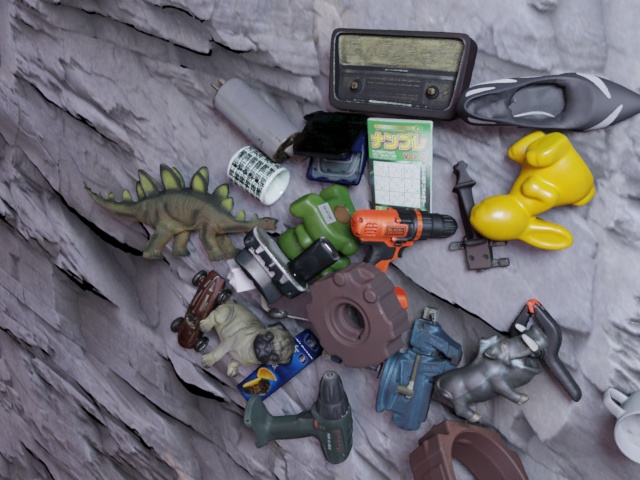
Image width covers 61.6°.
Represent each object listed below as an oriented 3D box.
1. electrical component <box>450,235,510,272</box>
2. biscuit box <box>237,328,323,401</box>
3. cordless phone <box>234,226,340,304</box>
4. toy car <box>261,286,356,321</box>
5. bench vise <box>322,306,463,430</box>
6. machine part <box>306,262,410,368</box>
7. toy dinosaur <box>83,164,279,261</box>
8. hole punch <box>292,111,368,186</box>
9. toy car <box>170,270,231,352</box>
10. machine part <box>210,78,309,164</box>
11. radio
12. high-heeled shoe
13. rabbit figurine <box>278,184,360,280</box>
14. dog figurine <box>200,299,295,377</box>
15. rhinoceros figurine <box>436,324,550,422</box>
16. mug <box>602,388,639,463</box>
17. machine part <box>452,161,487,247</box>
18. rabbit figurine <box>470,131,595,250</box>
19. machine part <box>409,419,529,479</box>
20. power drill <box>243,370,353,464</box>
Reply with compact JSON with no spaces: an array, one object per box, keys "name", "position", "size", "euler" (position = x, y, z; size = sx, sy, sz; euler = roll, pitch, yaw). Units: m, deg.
[{"name":"electrical component","position":[0.266,0.022,0.897],"size":[0.094,0.021,0.063],"euler":[-5,98,27]},{"name":"biscuit box","position":[-0.081,0.261,1.097],"size":[0.202,0.059,0.063],"euler":[-44,80,26]},{"name":"cordless phone","position":[-0.054,0.020,0.923],"size":[0.146,0.089,0.184],"euler":[52,140,0]},{"name":"toy car","position":[-0.025,0.122,1.045],"size":[0.202,0.056,0.073],"euler":[6,96,24]},{"name":"bench vise","position":[0.121,0.210,0.955],"size":[0.241,0.129,0.223],"euler":[13,103,20]},{"name":"machine part","position":[0.057,0.125,0.878],"size":[0.180,0.056,0.179],"euler":[16,117,33]},{"name":"toy dinosaur","position":[-0.308,-0.058,1.128],"size":[0.472,0.105,0.198],"euler":[2,93,17]},{"name":"hole punch","position":[0.028,-0.161,0.946],"size":[0.142,0.116,0.092],"euler":[9,146,29]},{"name":"toy car","position":[-0.264,0.156,1.173],"size":[0.089,0.053,0.202],"euler":[38,116,19]},{"name":"machine part","position":[-0.117,-0.224,1.008],"size":[0.243,0.079,0.079],"euler":[44,116,13]},{"name":"radio","position":[0.129,-0.269,0.878],"size":[0.230,0.073,0.131],"euler":[12,105,25]},{"name":"high-heeled shoe","position":[0.323,-0.193,0.756],"size":[0.249,0.145,0.086],"euler":[4,103,28]},{"name":"rabbit figurine","position":[-0.002,-0.003,0.995],"size":[0.170,0.121,0.159],"euler":[-33,92,46]},{"name":"dog figurine","position":[-0.129,0.176,1.065],"size":[0.191,0.121,0.172],"euler":[-23,63,28]},{"name":"rhinoceros figurine","position":[0.277,0.204,0.852],"size":[0.190,0.073,0.112],"euler":[-36,90,17]},{"name":"mug","position":[0.469,0.263,0.795],"size":[0.110,0.107,0.080],"euler":[35,112,20]},{"name":"machine part","position":[0.236,-0.057,0.864],"size":[0.039,0.084,0.138],"euler":[-12,91,2]},{"name":"rabbit figurine","position":[0.308,-0.059,0.804],"size":[0.173,0.122,0.162],"euler":[-38,110,4]},{"name":"machine part","position":[0.250,0.406,0.863],"size":[0.087,0.201,0.201],"euler":[-52,31,32]},{"name":"power drill","position":[-0.037,0.337,1.039],"size":[0.207,0.086,0.231],"euler":[-9,122,13]}]
